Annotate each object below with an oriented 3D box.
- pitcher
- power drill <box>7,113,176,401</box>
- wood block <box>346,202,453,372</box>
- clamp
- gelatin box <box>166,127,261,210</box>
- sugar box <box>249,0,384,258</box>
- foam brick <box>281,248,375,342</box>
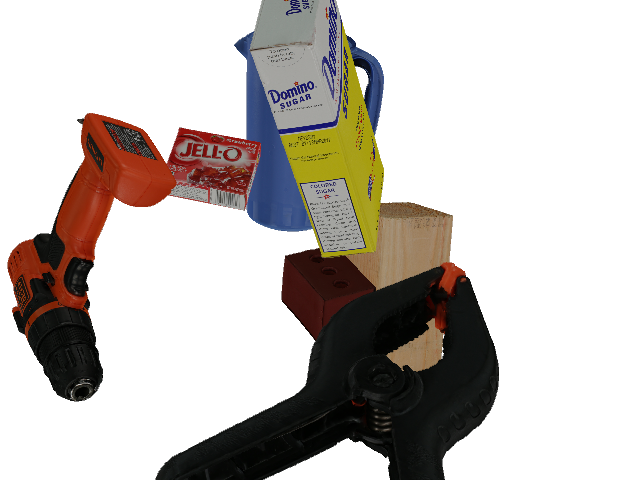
[{"bbox_3d":[-0.022,-0.137,1.324,0.144,0.243,0.149,-10,28,-30],"label":"pitcher"},{"bbox_3d":[-0.184,0.009,0.842,0.057,0.188,0.185,16,25,-39],"label":"power drill"},{"bbox_3d":[0.079,0.066,1.187,0.090,0.206,0.091,-3,13,-28],"label":"wood block"},{"bbox_3d":[0.030,0.074,0.425,0.120,0.039,0.171,30,51,21],"label":"clamp"},{"bbox_3d":[-0.112,-0.075,1.095,0.089,0.073,0.030,12,-37,2],"label":"gelatin box"},{"bbox_3d":[0.003,-0.083,0.709,0.048,0.176,0.093,-5,44,12],"label":"sugar box"},{"bbox_3d":[0.006,0.047,0.934,0.052,0.051,0.078,-14,36,-25],"label":"foam brick"}]
